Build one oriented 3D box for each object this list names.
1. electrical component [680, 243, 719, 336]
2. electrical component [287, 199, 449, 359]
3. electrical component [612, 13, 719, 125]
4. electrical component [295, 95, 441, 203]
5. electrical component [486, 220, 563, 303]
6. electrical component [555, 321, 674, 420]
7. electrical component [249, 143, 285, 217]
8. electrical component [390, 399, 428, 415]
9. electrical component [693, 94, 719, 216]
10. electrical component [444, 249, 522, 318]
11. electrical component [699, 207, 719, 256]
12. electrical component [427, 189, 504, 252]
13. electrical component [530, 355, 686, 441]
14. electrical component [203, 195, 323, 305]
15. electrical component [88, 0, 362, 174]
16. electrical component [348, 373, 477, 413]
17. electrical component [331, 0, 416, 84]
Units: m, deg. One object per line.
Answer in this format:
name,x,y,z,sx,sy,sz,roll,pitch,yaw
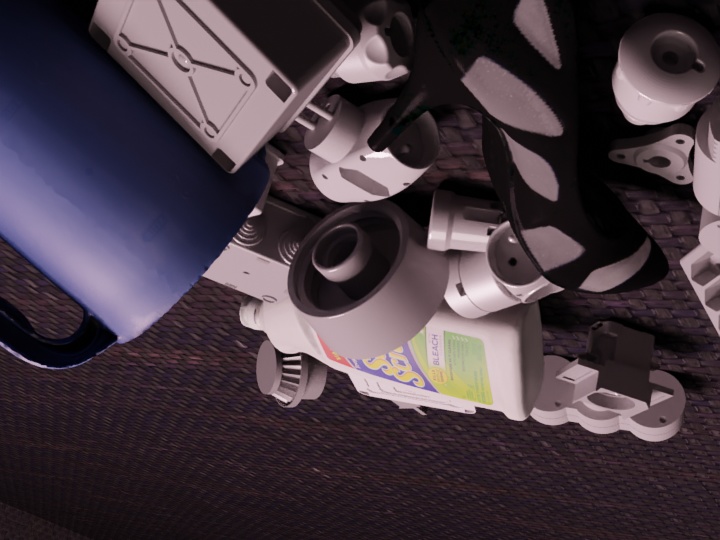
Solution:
electrical component,0.254,0.010,0.656,0.076,0.083,0.047,-20,164,-18
electrical component,0.000,0.000,0.740,0.108,0.108,0.060,-4,145,37
electrical component,0.143,-0.091,0.521,0.048,0.048,0.062,14,164,3
electrical component,-0.006,-0.078,0.639,0.079,0.043,0.077,28,154,-27
electrical component,0.127,-0.017,0.685,0.079,0.044,0.077,-32,164,19
electrical component,0.200,0.077,0.841,0.081,0.063,0.042,18,156,-9
electrical component,-0.114,-0.070,0.718,0.100,0.048,0.100,-10,146,44
electrical component,0.055,0.103,1.018,0.064,0.042,0.081,-7,149,35
electrical component,0.194,-0.065,0.548,0.043,0.043,0.081,7,156,19
electrical component,0.091,0.003,0.752,0.055,0.055,0.047,30,149,-32
electrical component,0.254,-0.017,0.580,0.138,0.073,0.052,1,153,31
electrical component,0.069,-0.031,0.708,0.046,0.040,0.040,8,156,4
electrical component,0.204,0.103,0.912,0.138,0.052,0.073,7,156,18
electrical component,-0.080,-0.018,0.816,0.100,0.048,0.100,23,156,-18
electrical component,-0.069,-0.117,0.525,0.108,0.056,0.109,45,152,-5
electrical component,0.051,0.079,0.946,0.113,0.057,0.078,8,156,15
electrical component,-0.005,-0.117,0.551,0.062,0.043,0.043,0,153,34
